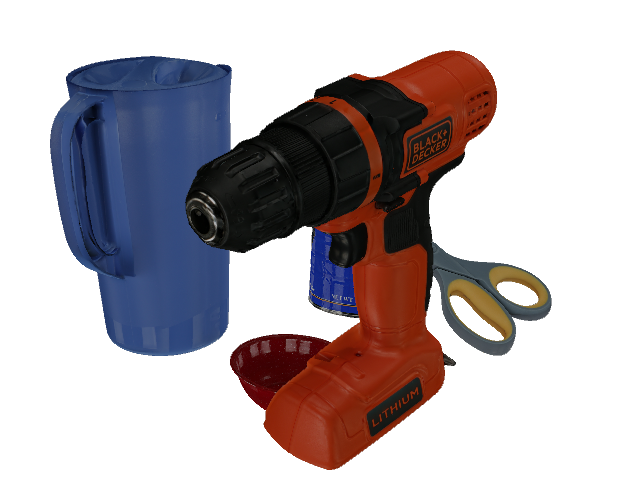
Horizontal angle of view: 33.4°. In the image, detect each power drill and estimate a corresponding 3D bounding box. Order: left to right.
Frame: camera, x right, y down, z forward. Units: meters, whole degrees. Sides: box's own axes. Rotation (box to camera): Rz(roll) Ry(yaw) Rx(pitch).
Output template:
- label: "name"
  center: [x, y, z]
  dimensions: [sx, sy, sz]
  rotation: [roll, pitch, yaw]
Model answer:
- label: "power drill"
  center: [0.012, 0.016, 0.507]
  dimensions: [0.057, 0.188, 0.184]
  rotation: [29, 41, 34]

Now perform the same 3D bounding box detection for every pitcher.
- label: "pitcher"
  center: [-0.143, -0.027, 0.896]
  dimensions: [0.149, 0.243, 0.145]
  rotation: [-6, 21, -12]

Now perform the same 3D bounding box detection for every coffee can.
- label: "coffee can"
  center: [0.042, -0.008, 1.025]
  dimensions: [0.103, 0.140, 0.103]
  rotation: [2, 15, -1]

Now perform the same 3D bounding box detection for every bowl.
- label: "bowl"
  center: [-0.035, 0.178, 1.352]
  dimensions: [0.162, 0.055, 0.162]
  rotation: [4, 21, -2]

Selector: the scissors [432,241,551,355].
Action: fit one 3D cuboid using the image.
- label: "scissors"
  center: [0.107, 0.011, 0.854]
  dimensions: [0.096, 0.016, 0.202]
  rotation: [-14, 47, -21]
